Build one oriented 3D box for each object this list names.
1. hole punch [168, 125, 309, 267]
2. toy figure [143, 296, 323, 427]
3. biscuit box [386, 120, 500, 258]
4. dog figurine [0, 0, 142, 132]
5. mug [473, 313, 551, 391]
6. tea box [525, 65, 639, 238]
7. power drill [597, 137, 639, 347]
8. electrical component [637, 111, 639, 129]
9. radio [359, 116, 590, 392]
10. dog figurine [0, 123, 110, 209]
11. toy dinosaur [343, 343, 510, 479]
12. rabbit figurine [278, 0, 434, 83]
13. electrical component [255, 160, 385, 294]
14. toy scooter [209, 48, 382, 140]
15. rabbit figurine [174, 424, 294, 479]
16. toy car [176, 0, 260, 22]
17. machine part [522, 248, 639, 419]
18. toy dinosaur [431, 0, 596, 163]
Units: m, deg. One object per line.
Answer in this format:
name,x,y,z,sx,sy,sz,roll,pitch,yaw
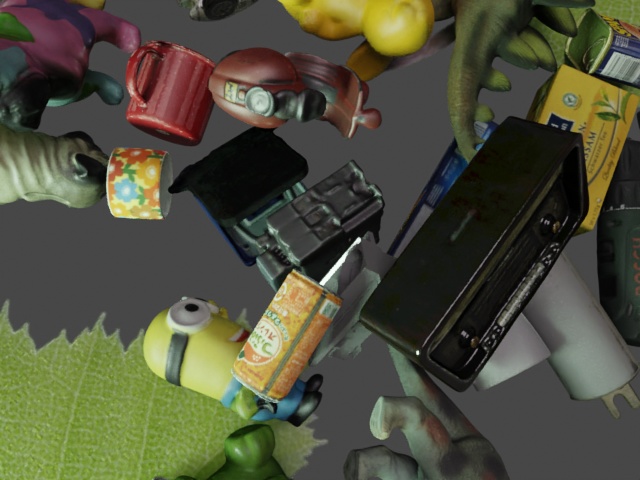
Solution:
hole punch,-0.070,-0.049,0.572,0.142,0.092,0.116,-37,51,-8
toy figure,-0.088,0.125,0.533,0.180,0.082,0.089,32,79,-1
biscuit box,0.139,-0.038,0.588,0.059,0.063,0.202,31,79,3
dog figurine,-0.289,-0.185,0.503,0.191,0.219,0.108,47,124,4
mug,0.163,0.097,0.562,0.110,0.080,0.107,-25,70,0
tea box,0.274,-0.097,0.606,0.098,0.068,0.169,23,80,2
power drill,0.410,0.012,0.590,0.207,0.086,0.232,14,80,-5
electrical component,0.414,-0.147,0.622,0.048,0.075,0.119,-3,85,-8
radio,0.147,0.017,0.480,0.073,0.131,0.229,33,81,41
dog figurine,-0.329,-0.058,0.552,0.190,0.172,0.121,29,40,-23
toy dinosaur,0.123,0.269,0.508,0.192,0.131,0.404,13,73,-16
rabbit figurine,0.044,-0.240,0.572,0.173,0.162,0.122,34,77,25
electrical component,-0.001,-0.002,0.541,0.134,0.114,0.058,-36,69,-9
toy scooter,-0.013,-0.143,0.544,0.184,0.075,0.135,-5,34,-29
rabbit figurine,-0.046,0.260,0.453,0.121,0.170,0.159,-25,96,-30
toy car,-0.076,-0.319,0.630,0.202,0.056,0.073,-25,88,-7
machine part,0.253,0.076,0.568,0.079,0.079,0.243,-31,84,-9
toy dinosaur,0.199,-0.280,0.596,0.199,0.105,0.471,20,76,12
